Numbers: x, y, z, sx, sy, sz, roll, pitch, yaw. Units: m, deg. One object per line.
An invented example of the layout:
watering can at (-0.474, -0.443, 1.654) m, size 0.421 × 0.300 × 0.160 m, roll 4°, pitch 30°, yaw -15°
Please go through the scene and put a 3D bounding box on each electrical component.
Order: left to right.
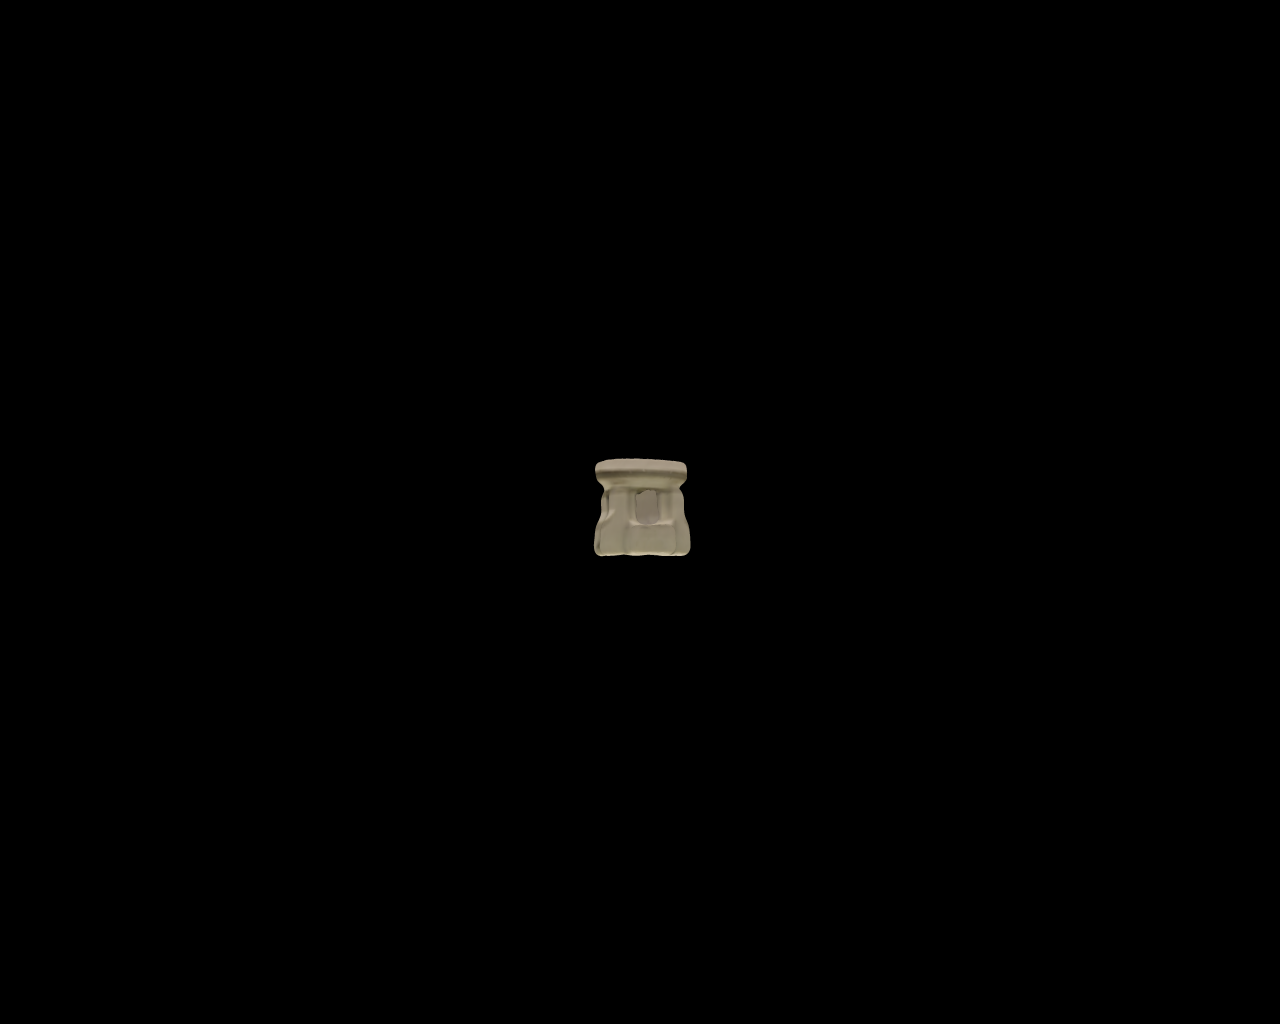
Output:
electrical component at (0.001, -0.003, 0.650) m, size 0.058 × 0.057 × 0.078 m, roll 0°, pitch -2°, yaw -11°
